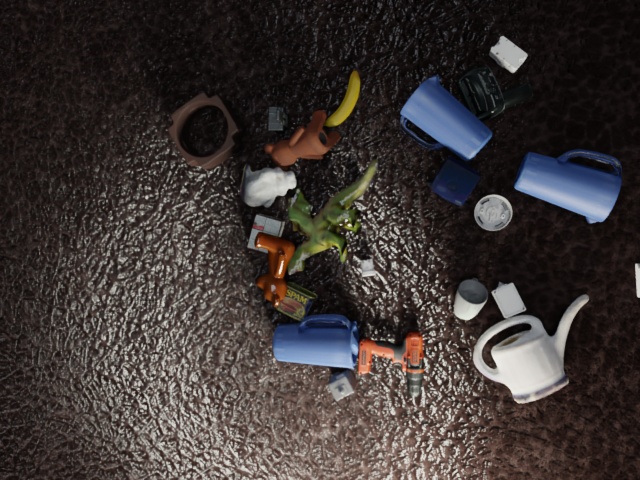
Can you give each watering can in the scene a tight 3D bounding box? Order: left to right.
[{"bbox_3d":[0.596,0.300,1.388,0.346,0.104,0.225,-26,86,10],"label":"watering can"}]

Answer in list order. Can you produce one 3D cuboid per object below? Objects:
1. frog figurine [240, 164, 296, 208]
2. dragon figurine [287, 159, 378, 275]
[{"bbox_3d":[-0.154,-0.157,1.545,0.159,0.125,0.134,9,126,3],"label":"frog figurine"},{"bbox_3d":[0.005,-0.076,1.512,0.244,0.122,0.407,23,99,20],"label":"dragon figurine"}]
